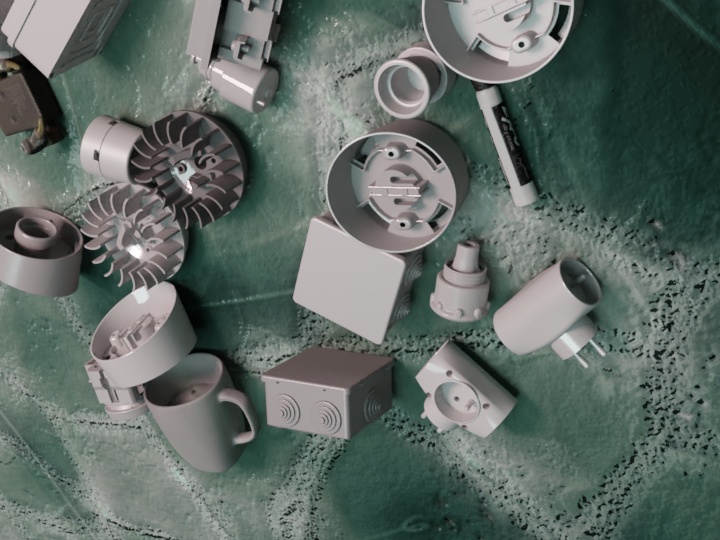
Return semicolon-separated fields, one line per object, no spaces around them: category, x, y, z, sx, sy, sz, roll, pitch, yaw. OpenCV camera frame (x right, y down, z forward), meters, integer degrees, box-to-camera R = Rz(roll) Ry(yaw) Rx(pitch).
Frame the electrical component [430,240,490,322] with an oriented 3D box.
electrical component;0.083;0.008;0.857;0.048;0.048;0.062;17;116;22

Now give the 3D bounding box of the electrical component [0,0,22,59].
electrical component;-0.316;-0.221;0.935;0.050;0.089;0.055;22;125;19

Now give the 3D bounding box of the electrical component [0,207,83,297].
electrical component;-0.320;-0.016;1.050;0.099;0.099;0.064;30;121;13

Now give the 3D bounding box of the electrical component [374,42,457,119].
electrical component;0.042;-0.140;0.790;0.045;0.055;0.045;14;122;24

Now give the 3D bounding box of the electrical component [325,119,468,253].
electrical component;0.032;-0.066;0.832;0.099;0.064;0.099;14;122;24

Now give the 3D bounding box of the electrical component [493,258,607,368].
electrical component;0.157;0.042;0.831;0.079;0.044;0.077;47;129;0

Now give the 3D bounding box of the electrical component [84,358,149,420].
electrical component;-0.239;0.116;1.098;0.078;0.058;0.057;-4;111;32

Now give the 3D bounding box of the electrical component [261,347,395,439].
electrical component;-0.026;0.107;0.942;0.100;0.100;0.048;6;106;28

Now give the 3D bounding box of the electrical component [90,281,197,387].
electrical component;-0.207;0.064;1.027;0.099;0.099;0.064;-12;115;35

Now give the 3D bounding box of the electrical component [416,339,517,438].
electrical component;0.080;0.111;0.914;0.077;0.044;0.079;42;129;4

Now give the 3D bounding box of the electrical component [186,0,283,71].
electrical component;-0.086;-0.218;0.816;0.063;0.078;0.121;16;126;-3

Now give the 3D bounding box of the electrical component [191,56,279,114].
electrical component;-0.103;-0.158;0.876;0.078;0.040;0.040;28;127;14

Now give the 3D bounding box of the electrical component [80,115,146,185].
electrical component;-0.215;-0.106;0.963;0.047;0.055;0.055;19;124;17

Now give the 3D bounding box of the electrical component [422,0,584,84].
electrical component;0.099;-0.181;0.728;0.099;0.064;0.099;14;122;24

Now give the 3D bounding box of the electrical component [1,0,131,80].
electrical component;-0.239;-0.224;0.896;0.057;0.078;0.113;44;129;-1

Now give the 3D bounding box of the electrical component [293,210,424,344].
electrical component;0.000;0.000;0.897;0.100;0.048;0.099;26;126;16
